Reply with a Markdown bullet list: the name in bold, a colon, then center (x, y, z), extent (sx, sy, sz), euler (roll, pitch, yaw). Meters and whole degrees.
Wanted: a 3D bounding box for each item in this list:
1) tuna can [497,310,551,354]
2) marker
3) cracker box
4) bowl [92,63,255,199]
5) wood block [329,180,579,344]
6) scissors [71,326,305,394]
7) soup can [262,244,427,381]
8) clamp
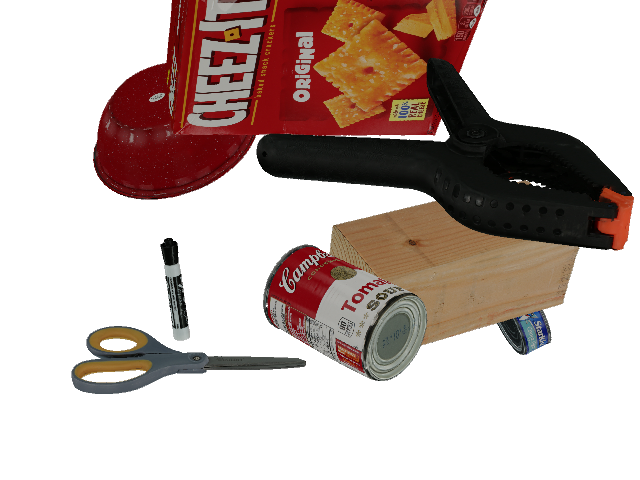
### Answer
- **tuna can**: center (0.221, 0.084, 1.194), extent (0.033, 0.086, 0.086), euler (-26, 3, -6)
- **marker**: center (-0.162, 0.054, 1.187), extent (0.020, 0.121, 0.020), euler (-4, 23, 2)
- **cracker box**: center (0.000, -0.150, 0.783), extent (0.213, 0.072, 0.164), euler (-2, -34, -14)
- **bowl**: center (-0.141, -0.113, 0.977), extent (0.162, 0.162, 0.055), euler (0, -41, 17)
- **wood block**: center (0.117, 0.022, 0.954), extent (0.205, 0.090, 0.091), euler (-13, 40, -24)
- **scissors**: center (-0.123, 0.099, 0.955), extent (0.201, 0.016, 0.096), euler (-7, 32, -18)
- **soup can**: center (0.017, 0.052, 0.770), extent (0.102, 0.068, 0.068), euler (25, 16, 38)
- **clamp**: center (0.077, -0.043, 0.608), extent (0.164, 0.036, 0.210), euler (-25, 40, -29)
